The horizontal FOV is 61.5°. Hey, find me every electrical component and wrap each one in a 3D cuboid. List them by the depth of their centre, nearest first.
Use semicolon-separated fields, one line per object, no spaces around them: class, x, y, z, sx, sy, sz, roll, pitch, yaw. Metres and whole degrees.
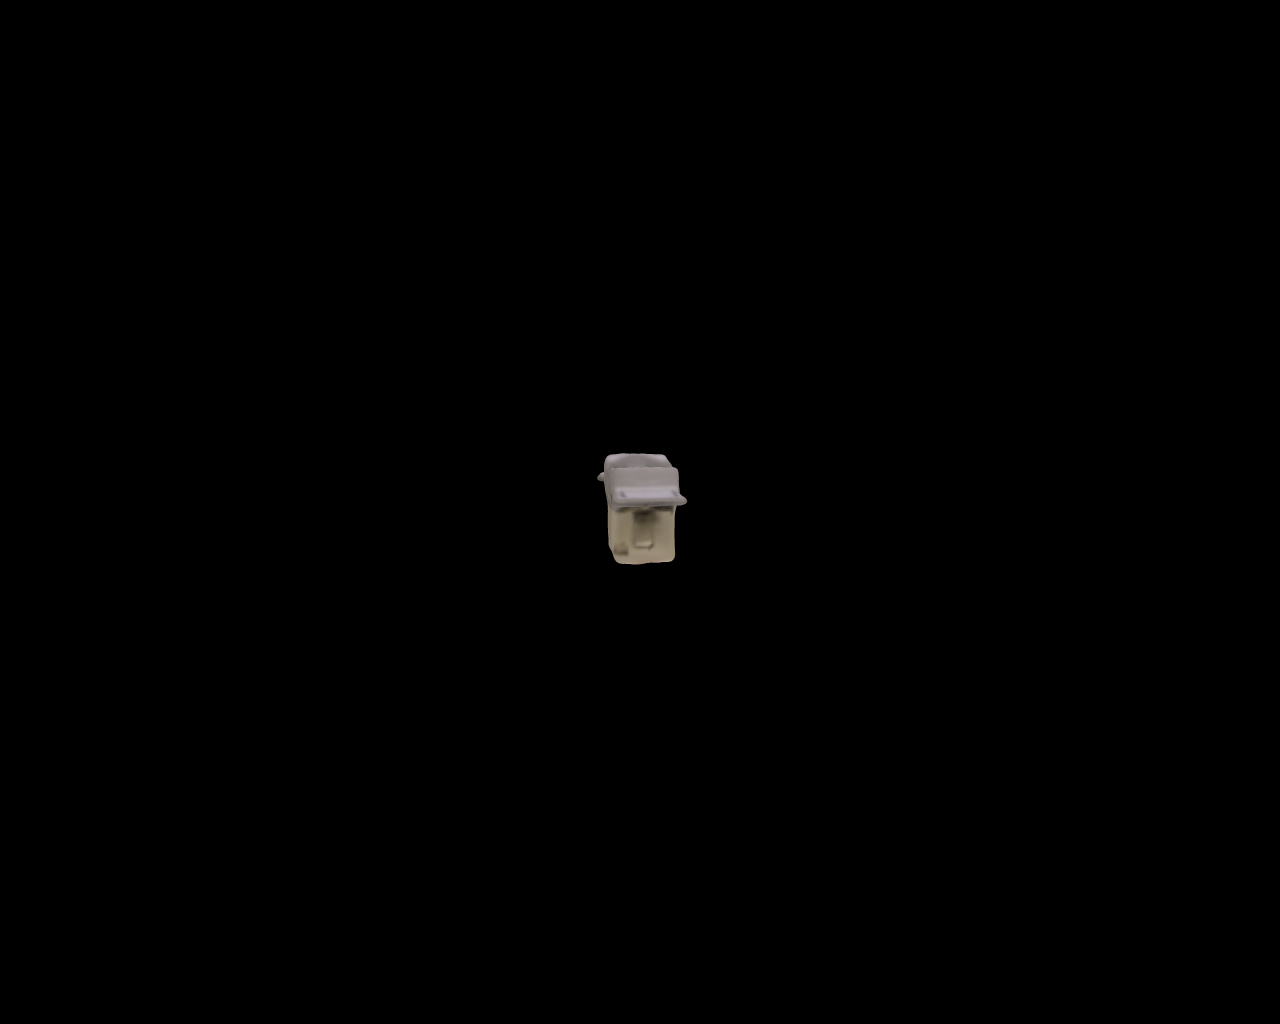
electrical component;0.001;-0.003;0.650;0.042;0.063;0.081;-2;14;-7
